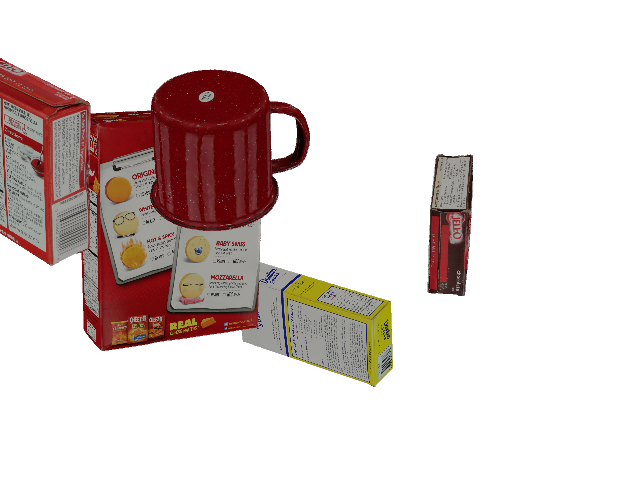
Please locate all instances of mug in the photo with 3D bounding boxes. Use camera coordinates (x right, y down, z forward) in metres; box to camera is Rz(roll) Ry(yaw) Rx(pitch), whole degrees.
[{"bbox_3d":[-0.064,-0.068,0.750,0.117,0.081,0.093,-8,39,-12],"label":"mug"}]

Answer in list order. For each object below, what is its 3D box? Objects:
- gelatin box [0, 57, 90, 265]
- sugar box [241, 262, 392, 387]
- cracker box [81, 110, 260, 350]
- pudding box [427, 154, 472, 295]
[{"bbox_3d":[-0.153,-0.042,0.556,0.073,0.089,0.030,27,36,30],"label":"gelatin box"},{"bbox_3d":[-0.007,0.089,1.164,0.176,0.093,0.048,18,37,31],"label":"sugar box"},{"bbox_3d":[-0.141,-0.015,1.011,0.163,0.214,0.072,-7,18,-29],"label":"cracker box"},{"bbox_3d":[0.120,-0.016,0.985,0.039,0.090,0.113,3,31,6],"label":"pudding box"}]
